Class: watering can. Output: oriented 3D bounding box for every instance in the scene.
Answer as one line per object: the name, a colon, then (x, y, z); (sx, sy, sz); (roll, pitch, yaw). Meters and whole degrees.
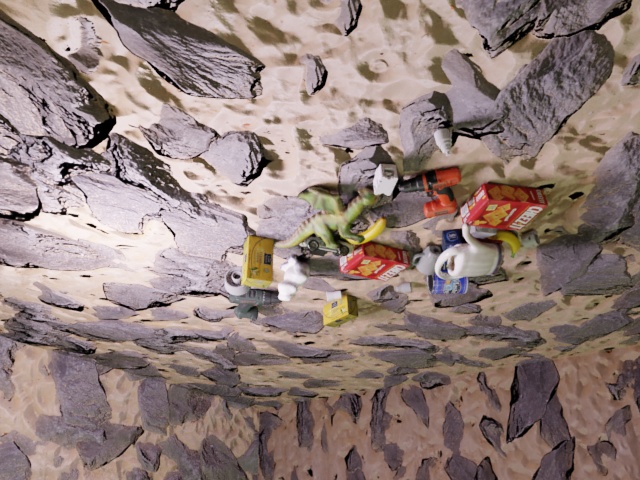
watering can: (0.522, 0.047, 1.748); (0.224, 0.106, 0.340); (-2, 147, -9)

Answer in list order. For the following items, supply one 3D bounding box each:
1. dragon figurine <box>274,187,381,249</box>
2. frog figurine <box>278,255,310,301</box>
dragon figurine: (0.005, -0.083, 1.650); (0.409, 0.125, 0.237); (-12, 130, 13)
frog figurine: (-0.098, 0.155, 1.957); (0.135, 0.163, 0.121); (-28, 141, 37)
